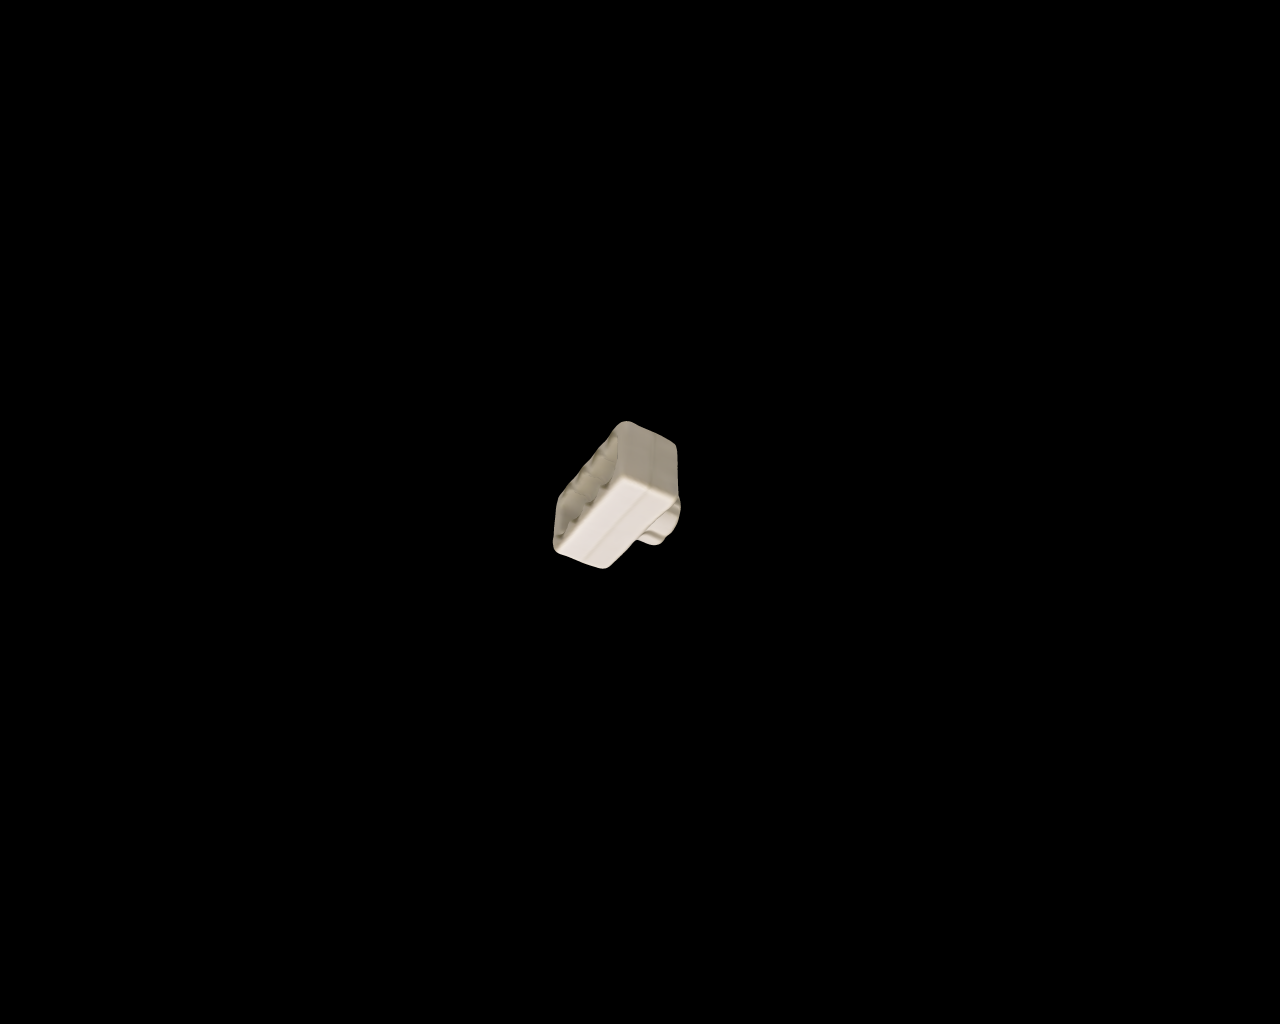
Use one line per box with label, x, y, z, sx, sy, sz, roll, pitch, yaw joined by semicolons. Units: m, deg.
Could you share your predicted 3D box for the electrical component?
electrical component;0.001;-0.003;0.650;0.076;0.047;0.083;22;-45;-24
